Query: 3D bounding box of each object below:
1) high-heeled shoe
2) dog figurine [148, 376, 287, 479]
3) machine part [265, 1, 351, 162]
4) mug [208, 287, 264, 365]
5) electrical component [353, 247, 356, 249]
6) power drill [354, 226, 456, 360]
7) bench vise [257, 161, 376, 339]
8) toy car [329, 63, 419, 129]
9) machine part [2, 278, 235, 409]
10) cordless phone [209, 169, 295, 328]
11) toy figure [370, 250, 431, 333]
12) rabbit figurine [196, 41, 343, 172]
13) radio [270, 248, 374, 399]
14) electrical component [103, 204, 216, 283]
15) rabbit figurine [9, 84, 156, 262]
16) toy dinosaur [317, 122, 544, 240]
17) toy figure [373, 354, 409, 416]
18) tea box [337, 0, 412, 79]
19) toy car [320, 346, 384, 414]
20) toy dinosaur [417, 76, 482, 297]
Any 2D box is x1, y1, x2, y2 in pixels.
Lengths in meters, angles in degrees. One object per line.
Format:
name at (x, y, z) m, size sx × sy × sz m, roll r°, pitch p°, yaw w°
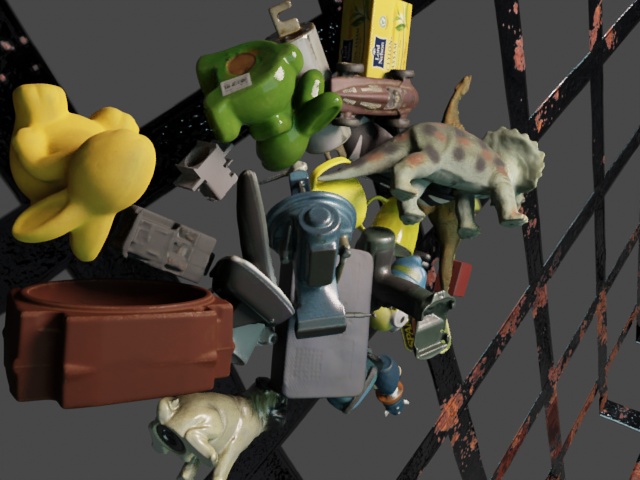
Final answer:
high-heeled shoe at (0.133, -0.131, 0.892) m, size 0.248 × 0.145 × 0.086 m, roll 37°, pitch 73°, yaw -48°
dog figurine at (-0.135, 0.240, 0.771) m, size 0.190 × 0.121 × 0.172 m, roll -48°, pitch 137°, yaw -45°
machine part at (-0.017, -0.211, 0.762) m, size 0.079 × 0.079 × 0.242 m, roll -47°, pitch 131°, yaw -27°
mug at (-0.124, 0.102, 0.748) m, size 0.109 × 0.081 × 0.107 m, roll 48°, pitch 56°, yaw -32°
electrical component at (0.082, 0.032, 0.956) m, size 0.094 × 0.021 × 0.063 m, roll -24°, pitch 130°, yaw -15°
power drill at (0.117, 0.107, 0.877) m, size 0.086 × 0.208 × 0.231 m, roll -9°, pitch 119°, yaw -28°
bench vise at (-0.012, 0.000, 0.711) m, size 0.129 × 0.241 × 0.223 m, roll -13°, pitch 142°, yaw 0°
toy car at (0.083, -0.207, 0.778) m, size 0.202 × 0.053 × 0.089 m, roll -14°, pitch 116°, yaw -50°
machine part at (-0.203, 0.092, 0.546) m, size 0.201 × 0.201 × 0.087 m, roll 0°, pitch 95°, yaw -33°
cordless phone at (-0.094, 0.015, 0.658) m, size 0.089 × 0.146 × 0.184 m, roll -5°, pitch 85°, yaw -18°
toy figure at (0.148, 0.097, 1.027) m, size 0.180 × 0.089 × 0.082 m, roll -58°, pitch 135°, yaw -30°
rabbit figurine at (-0.059, -0.166, 0.688) m, size 0.159 × 0.121 × 0.170 m, roll -28°, pitch 144°, yaw -1°
radio at (0.004, 0.119, 0.810) m, size 0.131 × 0.073 × 0.229 m, roll 8°, pitch 81°, yaw -18°
electrical component at (-0.187, 0.001, 0.615) m, size 0.134 × 0.115 × 0.058 m, roll 28°, pitch 83°, yaw -45°
rabbit figurine at (-0.228, -0.066, 0.511) m, size 0.121 × 0.173 × 0.162 m, roll 33°, pitch 73°, yaw -51°
toy dinosaur at (0.198, -0.117, 0.840) m, size 0.405 × 0.131 × 0.192 m, roll 17°, pitch 62°, yaw -21°
toy figure at (0.141, 0.297, 1.093) m, size 0.058 × 0.064 × 0.154 m, roll -83°, pitch 161°, yaw -52°
tea box at (0.084, -0.292, 0.851) m, size 0.098 × 0.068 × 0.169 m, roll -10°, pitch 110°, yaw -45°
toy car at (0.035, 0.211, 0.914) m, size 0.103 × 0.162 × 0.109 m, roll 36°, pitch 96°, yaw -8°
toy dinosaur at (0.259, -0.080, 1.062) m, size 0.198 × 0.105 × 0.470 m, roll -13°, pitch 113°, yaw -53°
